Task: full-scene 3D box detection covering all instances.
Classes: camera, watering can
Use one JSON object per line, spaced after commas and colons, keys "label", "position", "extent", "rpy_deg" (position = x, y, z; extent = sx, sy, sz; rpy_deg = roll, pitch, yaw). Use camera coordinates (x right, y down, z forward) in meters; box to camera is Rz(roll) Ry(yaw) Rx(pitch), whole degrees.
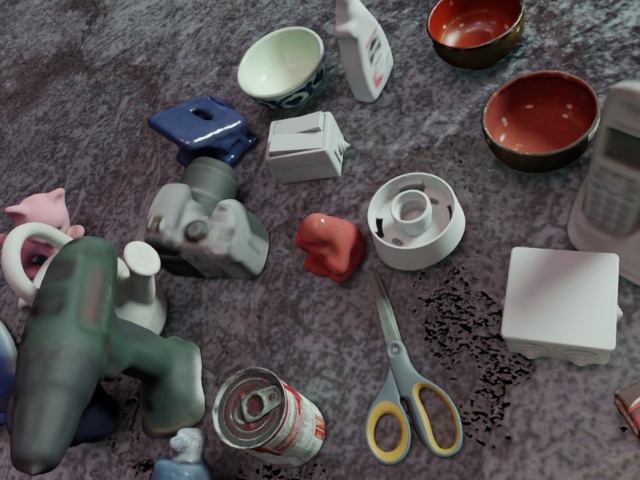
{"label": "camera", "position": [-0.135, -0.033, 0.674], "extent": [0.142, 0.101, 0.137], "rpy_deg": [2, 62, 24]}
{"label": "watering can", "position": [-0.252, 0.046, 0.616], "extent": [0.173, 0.195, 0.100], "rpy_deg": [-34, 54, 1]}

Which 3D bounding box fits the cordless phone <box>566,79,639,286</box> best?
{"label": "cordless phone", "position": [0.277, -0.036, 0.453], "extent": [0.147, 0.185, 0.094], "rpy_deg": [32, 76, 34]}

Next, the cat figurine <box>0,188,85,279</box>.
{"label": "cat figurine", "position": [-0.374, -0.014, 0.751], "extent": [0.127, 0.118, 0.067], "rpy_deg": [-19, 55, 11]}

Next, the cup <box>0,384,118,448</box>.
{"label": "cup", "position": [-0.272, 0.182, 0.605], "extent": [0.117, 0.095, 0.091], "rpy_deg": [-9, 58, 18]}

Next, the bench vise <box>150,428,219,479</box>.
{"label": "bench vise", "position": [-0.160, 0.248, 0.442], "extent": [0.121, 0.220, 0.207], "rpy_deg": [-10, 58, 17]}

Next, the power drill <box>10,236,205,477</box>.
{"label": "power drill", "position": [-0.194, 0.118, 0.541], "extent": [0.075, 0.209, 0.229], "rpy_deg": [-22, 55, 9]}

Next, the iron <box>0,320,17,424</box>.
{"label": "iron", "position": [-0.463, 0.133, 0.684], "extent": [0.119, 0.142, 0.257], "rpy_deg": [-40, 54, -4]}

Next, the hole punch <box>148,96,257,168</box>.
{"label": "hole punch", "position": [-0.156, -0.148, 0.757], "extent": [0.108, 0.091, 0.101], "rpy_deg": [33, 77, 34]}

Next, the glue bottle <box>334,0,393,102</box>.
{"label": "glue bottle", "position": [0.044, -0.250, 0.685], "extent": [0.037, 0.174, 0.078], "rpy_deg": [10, 65, 27]}

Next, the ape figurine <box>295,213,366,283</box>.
{"label": "ape figurine", "position": [0.006, 0.002, 0.600], "extent": [0.076, 0.092, 0.077], "rpy_deg": [-28, 54, 5]}
